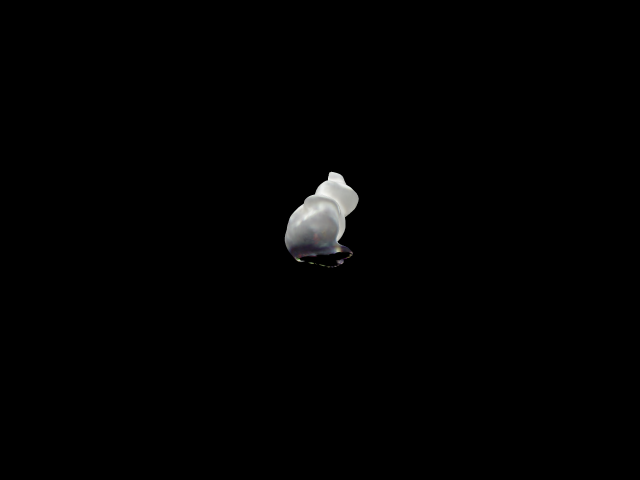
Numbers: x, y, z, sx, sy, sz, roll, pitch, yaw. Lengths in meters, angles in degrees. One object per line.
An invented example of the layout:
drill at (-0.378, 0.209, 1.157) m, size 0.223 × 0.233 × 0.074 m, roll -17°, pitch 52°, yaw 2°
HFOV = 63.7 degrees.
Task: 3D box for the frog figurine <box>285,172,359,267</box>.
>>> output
frog figurine at (0.003, -0.043, 0.850) m, size 0.122 × 0.162 × 0.135 m, roll -2°, pitch -18°, yaw 7°
